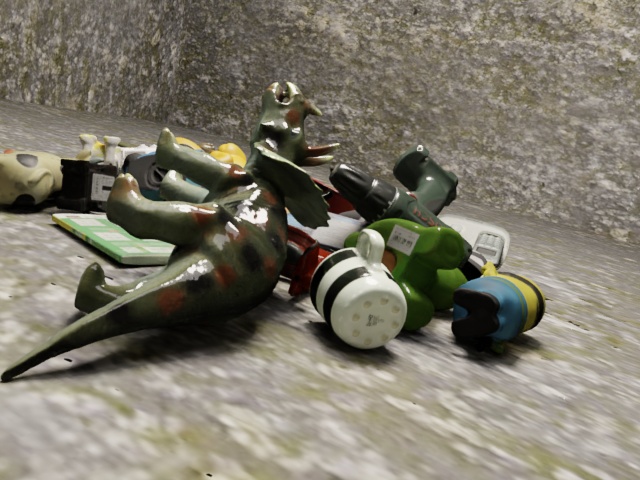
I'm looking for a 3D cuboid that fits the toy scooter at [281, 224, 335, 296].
[{"bbox_3d":[-0.053,0.021,0.645,0.184,0.075,0.135,17,13,-5],"label":"toy scooter"}]

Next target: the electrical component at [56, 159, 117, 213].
[{"bbox_3d":[-0.327,-0.075,0.784,0.048,0.074,0.119,6,-2,12],"label":"electrical component"}]

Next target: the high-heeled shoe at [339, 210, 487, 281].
[{"bbox_3d":[0.144,0.015,0.853,0.249,0.086,0.145,15,14,-2],"label":"high-heeled shoe"}]

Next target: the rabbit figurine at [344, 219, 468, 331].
[{"bbox_3d":[0.111,0.049,0.667,0.159,0.121,0.170,14,-8,43],"label":"rabbit figurine"}]

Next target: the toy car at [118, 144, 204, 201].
[{"bbox_3d":[-0.250,-0.087,0.887,0.162,0.109,0.102,-5,-24,14],"label":"toy car"}]

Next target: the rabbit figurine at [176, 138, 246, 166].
[{"bbox_3d":[-0.216,-0.120,1.005,0.173,0.122,0.162,35,23,-42],"label":"rabbit figurine"}]

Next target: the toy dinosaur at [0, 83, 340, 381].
[{"bbox_3d":[-0.091,-0.002,0.508,0.192,0.131,0.405,17,44,-2],"label":"toy dinosaur"}]

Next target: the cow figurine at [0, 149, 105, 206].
[{"bbox_3d":[-0.400,-0.094,0.787,0.127,0.085,0.195,6,10,-5],"label":"cow figurine"}]

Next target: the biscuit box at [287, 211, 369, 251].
[{"bbox_3d":[-0.026,-0.009,0.785,0.203,0.059,0.062,16,-33,15],"label":"biscuit box"}]

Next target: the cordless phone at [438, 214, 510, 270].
[{"bbox_3d":[0.263,0.017,0.978,0.147,0.088,0.184,17,16,18],"label":"cordless phone"}]

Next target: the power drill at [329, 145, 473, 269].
[{"bbox_3d":[0.130,-0.067,0.789,0.232,0.086,0.207,40,30,-5],"label":"power drill"}]

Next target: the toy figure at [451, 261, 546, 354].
[{"bbox_3d":[0.207,0.081,0.624,0.089,0.082,0.180,31,14,24],"label":"toy figure"}]

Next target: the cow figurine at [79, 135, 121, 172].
[{"bbox_3d":[-0.392,-0.127,0.970,0.068,0.098,0.167,3,-5,-15],"label":"cow figurine"}]

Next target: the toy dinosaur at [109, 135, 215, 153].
[{"bbox_3d":[-0.246,-0.153,1.199,0.471,0.105,0.199,19,2,-17],"label":"toy dinosaur"}]

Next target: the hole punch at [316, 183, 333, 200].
[{"bbox_3d":[-0.041,-0.043,0.966,0.116,0.092,0.142,-23,31,-25],"label":"hole punch"}]
